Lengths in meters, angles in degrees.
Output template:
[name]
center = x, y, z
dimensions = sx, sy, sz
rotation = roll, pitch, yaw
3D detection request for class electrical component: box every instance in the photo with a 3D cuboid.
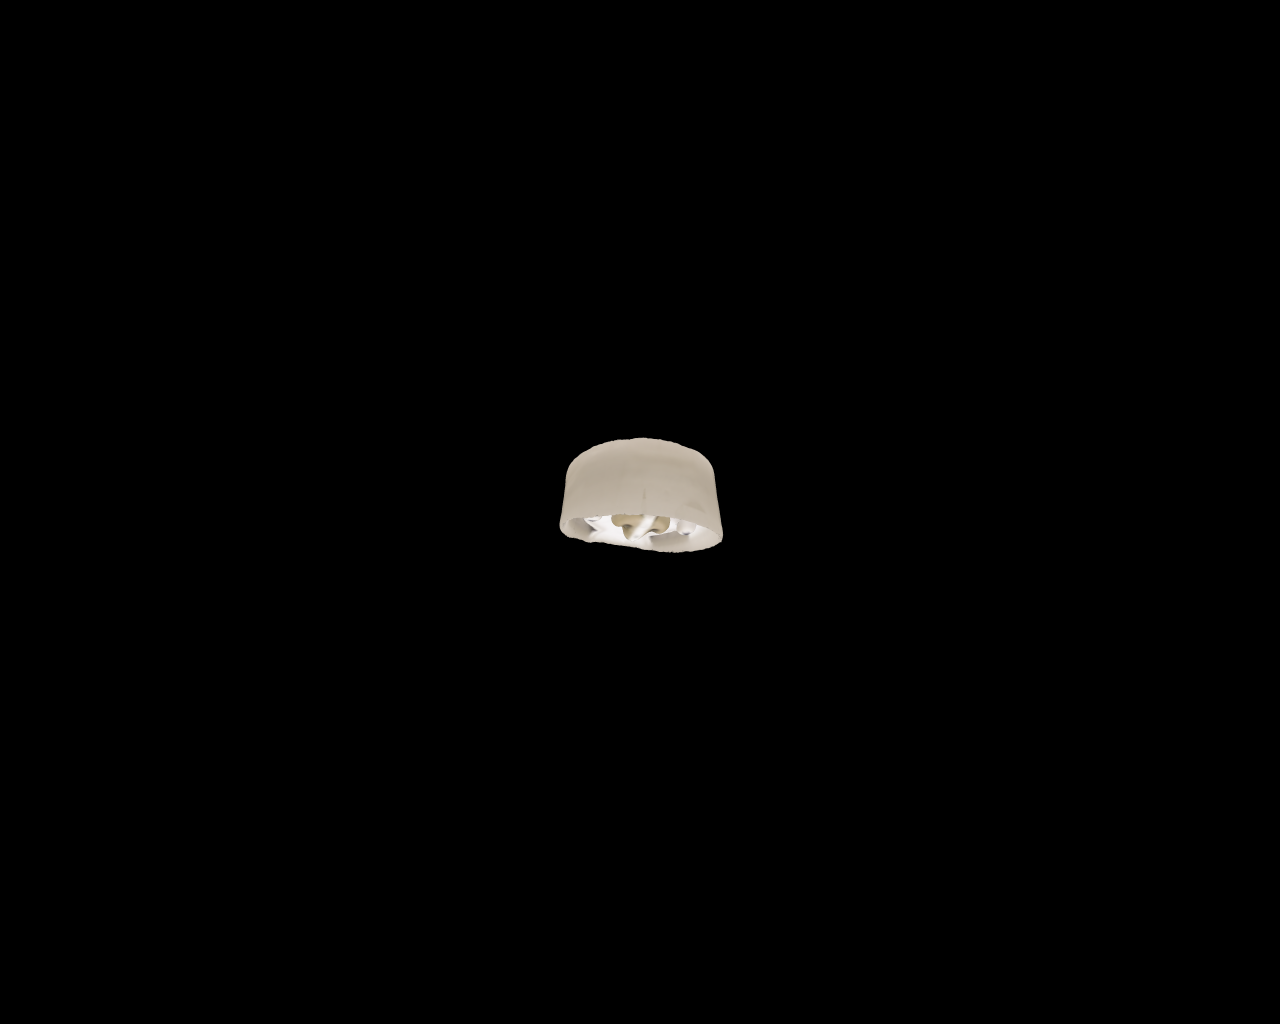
[electrical component]
center = 0.001, -0.003, 0.650
dimensions = 0.099, 0.064, 0.099
rotation = 0, -26, 0
